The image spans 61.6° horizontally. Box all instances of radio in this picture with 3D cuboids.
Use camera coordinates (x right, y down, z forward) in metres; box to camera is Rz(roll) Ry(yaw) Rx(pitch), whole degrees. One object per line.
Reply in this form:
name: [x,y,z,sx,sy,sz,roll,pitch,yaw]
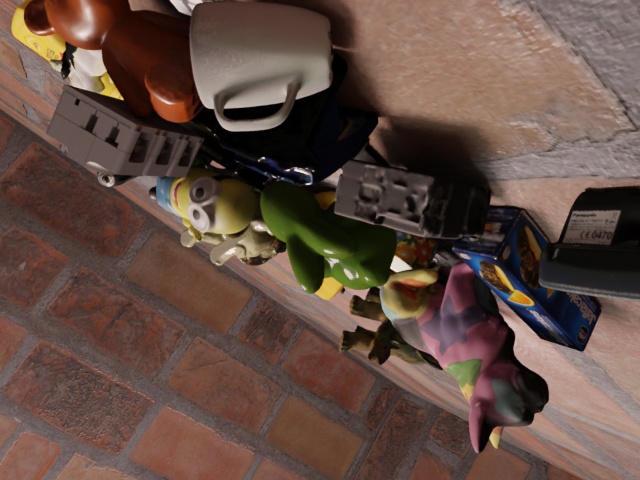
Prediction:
radio: [-0.139,-0.157,0.687,0.229,0.073,0.131,34,167,-7]

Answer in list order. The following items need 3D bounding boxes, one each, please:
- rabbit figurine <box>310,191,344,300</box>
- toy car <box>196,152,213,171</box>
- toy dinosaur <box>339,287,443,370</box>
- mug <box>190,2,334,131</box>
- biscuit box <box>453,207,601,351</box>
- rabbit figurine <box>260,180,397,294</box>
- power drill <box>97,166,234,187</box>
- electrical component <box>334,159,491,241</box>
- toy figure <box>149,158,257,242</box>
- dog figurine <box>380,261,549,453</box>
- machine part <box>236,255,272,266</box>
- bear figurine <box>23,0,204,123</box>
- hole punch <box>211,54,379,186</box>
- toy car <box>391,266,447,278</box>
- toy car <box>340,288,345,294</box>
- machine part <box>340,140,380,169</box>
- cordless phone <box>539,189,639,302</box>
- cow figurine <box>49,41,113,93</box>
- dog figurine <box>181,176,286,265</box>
rabbit figurine: [-0.001,-0.011,0.831,0.173,0.122,0.162,49,168,14]
toy car: [-0.222,-0.163,0.798,0.161,0.103,0.109,30,164,-17]
toy dinosaur: [0.156,0.156,0.892,0.199,0.105,0.471,18,-175,16]
mug: [-0.043,-0.140,0.429,0.107,0.109,0.080,-4,155,3]
biscuit box: [0.232,0.046,0.586,0.202,0.059,0.063,39,166,-29]
rabbit figurine: [-0.001,-0.002,0.659,0.170,0.121,0.159,28,-152,-21]
power drill: [-0.246,-0.113,0.904,0.207,0.086,0.232,20,-150,-16]
electrical component: [0.083,-0.041,0.531,0.115,0.058,0.134,7,-171,-46]
toy figure: [-0.158,-0.062,0.708,0.180,0.089,0.082,22,128,47]
dog figurine: [0.168,0.140,0.653,0.192,0.219,0.108,-13,158,29]
machine part: [-0.125,-0.012,1.054,0.079,0.079,0.243,36,-169,-15]
bear figurine: [-0.186,-0.209,0.524,0.196,0.120,0.132,40,163,-10]
hole punch: [-0.020,-0.108,0.512,0.142,0.115,0.092,24,173,34]
toy car: [0.141,0.065,0.903,0.089,0.053,0.202,34,166,-22]
toy car: [0.045,0.057,1.045,0.056,0.073,0.201,31,168,3]
machine part: [0.045,-0.081,0.618,0.138,0.039,0.084,40,158,-22]
cordless phone: [0.281,0.042,0.415,0.184,0.088,0.147,33,168,-22]
cow figurine: [-0.311,-0.245,0.721,0.167,0.068,0.098,-6,131,43]
dog figurine: [-0.085,-0.015,0.813,0.173,0.121,0.190,24,-175,39]
